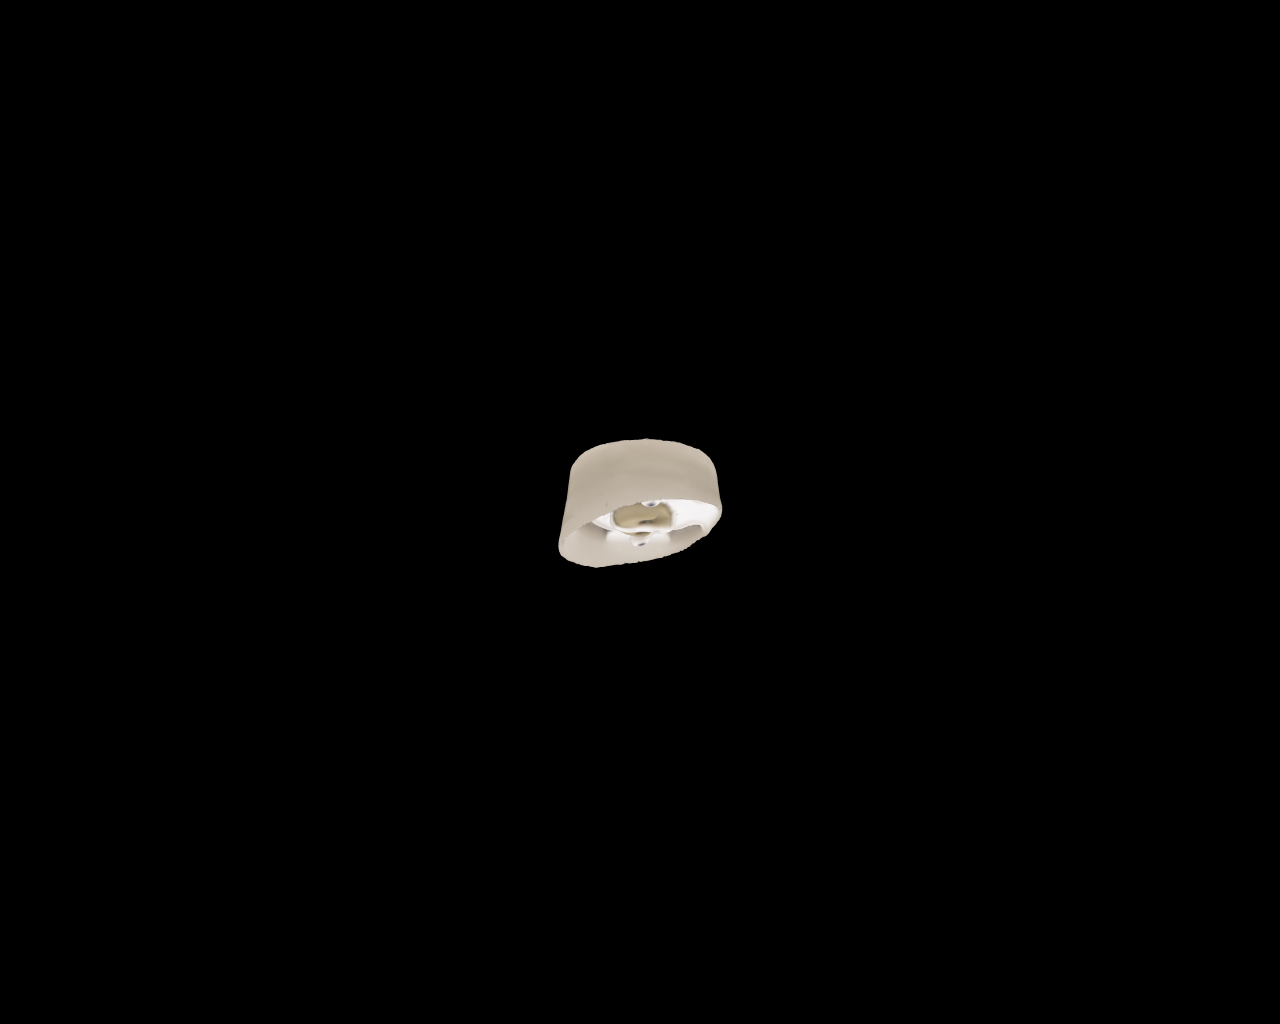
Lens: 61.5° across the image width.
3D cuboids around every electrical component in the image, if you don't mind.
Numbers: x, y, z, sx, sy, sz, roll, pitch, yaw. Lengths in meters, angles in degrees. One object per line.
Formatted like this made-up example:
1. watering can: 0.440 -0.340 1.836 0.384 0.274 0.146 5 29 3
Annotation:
1. electrical component: 0.001 -0.003 0.650 0.099 0.064 0.099 0 -24 0
